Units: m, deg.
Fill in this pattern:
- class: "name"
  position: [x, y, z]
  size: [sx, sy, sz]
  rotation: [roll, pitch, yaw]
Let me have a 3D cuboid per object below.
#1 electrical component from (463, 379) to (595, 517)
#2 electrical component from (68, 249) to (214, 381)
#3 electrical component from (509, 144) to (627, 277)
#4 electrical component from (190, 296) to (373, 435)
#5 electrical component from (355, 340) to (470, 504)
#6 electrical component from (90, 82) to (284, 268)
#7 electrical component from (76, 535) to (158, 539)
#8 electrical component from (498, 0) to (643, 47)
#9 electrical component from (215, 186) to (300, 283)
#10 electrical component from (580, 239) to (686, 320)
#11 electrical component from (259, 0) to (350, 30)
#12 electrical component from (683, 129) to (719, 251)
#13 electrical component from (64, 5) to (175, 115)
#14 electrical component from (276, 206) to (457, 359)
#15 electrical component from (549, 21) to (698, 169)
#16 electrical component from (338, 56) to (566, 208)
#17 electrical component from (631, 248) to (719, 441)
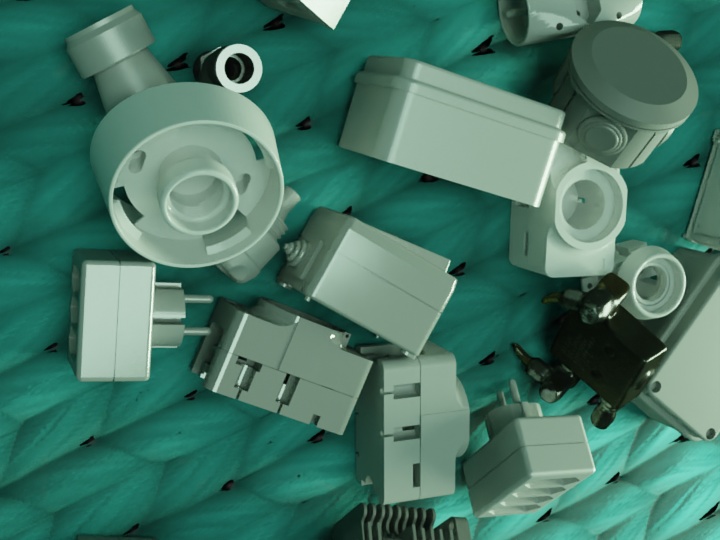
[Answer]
- class: "electrical component"
  position: [0.102, 0.108, 0.689]
  size: [0.047, 0.083, 0.075]
  rotation: [0, 61, -21]
- class: "electrical component"
  position: [-0.120, 0.025, 0.598]
  size: [0.077, 0.047, 0.065]
  rotation: [2, 98, -21]
- class: "electrical component"
  position: [0.131, -0.043, 0.679]
  size: [0.050, 0.056, 0.089]
  rotation: [-2, 100, -21]
- class: "electrical component"
  position: [-0.044, 0.052, 0.630]
  size: [0.089, 0.050, 0.055]
  rotation: [23, 91, -23]
- class: "electrical component"
  position: [0.032, 0.092, 0.666]
  size: [0.056, 0.050, 0.089]
  rotation: [-4, 101, -20]
- class: "electrical component"
  position: [-0.090, -0.051, 0.567]
  size: [0.099, 0.064, 0.099]
  rotation: [-10, 129, -12]
- class: "electrical component"
  position: [-0.129, 0.188, 0.600]
  size: [0.056, 0.089, 0.050]
  rotation: [8, 96, -22]
- class: "electrical component"
  position: [0.125, -0.182, 0.659]
  size: [0.077, 0.043, 0.079]
  rotation: [-13, 94, -14]
- class: "electrical component"
  position: [-0.059, -0.023, 0.621]
  size: [0.061, 0.035, 0.035]
  rotation: [-48, 112, -11]
- class: "electrical component"
  position: [0.179, 0.006, 0.706]
  size: [0.066, 0.055, 0.048]
  rotation: [-13, 104, -18]
- class: "electrical component"
  position: [-0.024, -0.221, 0.573]
  size: [0.089, 0.062, 0.150]
  rotation: [31, 87, -51]
- class: "electrical component"
  position: [0.274, -0.055, 0.728]
  size: [0.061, 0.062, 0.096]
  rotation: [15, 94, -23]
- class: "electrical component"
  position: [-0.126, -0.107, 0.575]
  size: [0.045, 0.045, 0.055]
  rotation: [-32, 108, -13]
- class: "electrical component"
  position: [0.000, 0.000, 0.632]
  size: [0.096, 0.062, 0.061]
  rotation: [30, 88, -23]
- class: "electrical component"
  position: [0.154, -0.104, 0.638]
  size: [0.080, 0.051, 0.080]
  rotation: [9, 55, -13]
- class: "electrical component"
  position: [0.054, -0.082, 0.631]
  size: [0.113, 0.078, 0.057]
  rotation: [14, 97, -23]
- class: "electrical component"
  position: [0.229, 0.050, 0.731]
  size: [0.078, 0.057, 0.113]
  rotation: [38, 84, -22]
